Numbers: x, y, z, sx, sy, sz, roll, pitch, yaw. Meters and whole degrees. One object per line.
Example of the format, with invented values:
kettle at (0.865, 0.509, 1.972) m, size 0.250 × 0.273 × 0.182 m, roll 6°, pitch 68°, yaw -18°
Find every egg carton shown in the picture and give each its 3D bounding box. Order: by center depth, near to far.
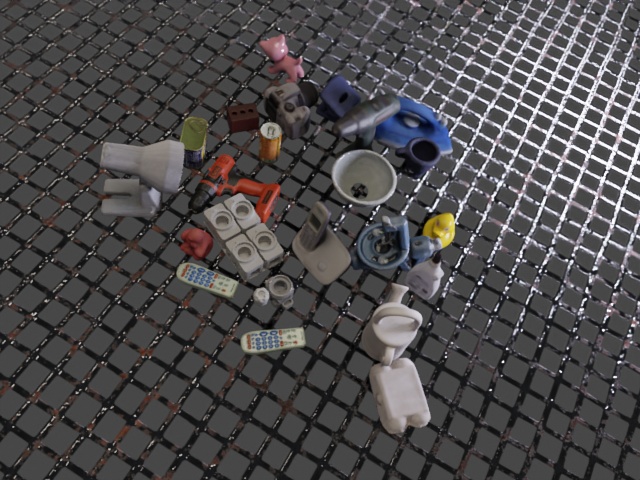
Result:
egg carton at (0.166, 0.328, 1.210) m, size 0.107 × 0.069 × 0.150 m, roll -10°, pitch 64°, yaw -14°

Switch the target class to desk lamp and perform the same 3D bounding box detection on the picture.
desk lamp at (-0.401, -0.141, 1.289) m, size 0.203 × 0.213 × 0.118 m, roll 0°, pitch 62°, yaw -9°

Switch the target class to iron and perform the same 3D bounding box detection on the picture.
iron at (0.251, -0.317, 1.530) m, size 0.258 × 0.141 × 0.119 m, roll 18°, pitch 61°, yaw 1°

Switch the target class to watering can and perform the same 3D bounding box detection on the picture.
watering can at (0.154, 0.177, 1.218) m, size 0.101 × 0.194 × 0.172 m, roll -6°, pitch 63°, yaw -12°

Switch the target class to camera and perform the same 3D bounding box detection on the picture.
camera at (-0.062, -0.366, 1.529) m, size 0.137 × 0.101 × 0.143 m, roll -31°, pitch 71°, yaw -22°

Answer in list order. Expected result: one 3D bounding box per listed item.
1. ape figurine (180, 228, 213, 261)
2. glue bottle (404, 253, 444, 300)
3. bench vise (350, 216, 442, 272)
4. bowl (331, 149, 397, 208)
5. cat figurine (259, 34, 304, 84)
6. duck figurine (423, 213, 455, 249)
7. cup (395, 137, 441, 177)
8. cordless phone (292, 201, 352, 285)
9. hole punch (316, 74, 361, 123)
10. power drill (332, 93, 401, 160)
ape figurine at (-0.281, 0.002, 1.301) m, size 0.076 × 0.092 × 0.077 m, roll -12°, pitch 64°, yaw -15°
glue bottle at (0.246, 0.074, 1.300) m, size 0.078 × 0.173 × 0.037 m, roll 40°, pitch 64°, yaw 13°
bench vise at (0.178, -0.007, 1.306) m, size 0.208 × 0.220 × 0.121 m, roll -20°, pitch 66°, yaw -18°
bowl at (0.105, -0.143, 1.451) m, size 0.167 × 0.075 × 0.167 m, roll 4°, pitch 61°, yaw -7°
cat figurine at (-0.104, -0.512, 1.591) m, size 0.127 × 0.118 × 0.067 m, roll 30°, pitch 62°, yaw 8°
duck figurine at (0.303, -0.034, 1.418) m, size 0.077 × 0.086 × 0.105 m, roll 34°, pitch 62°, yaw 10°
cup at (0.246, -0.208, 1.497) m, size 0.118 × 0.095 × 0.091 m, roll 1°, pitch 62°, yaw -9°
cordless phone at (0.012, 0.005, 1.293) m, size 0.094 × 0.185 × 0.147 m, roll -36°, pitch 72°, yaw -24°
hole punch at (0.056, -0.381, 1.561) m, size 0.101 × 0.091 × 0.109 m, roll 31°, pitch 62°, yaw 8°
power drill at (0.103, -0.268, 1.441) m, size 0.075 × 0.208 × 0.230 m, roll 43°, pitch 64°, yaw 15°
